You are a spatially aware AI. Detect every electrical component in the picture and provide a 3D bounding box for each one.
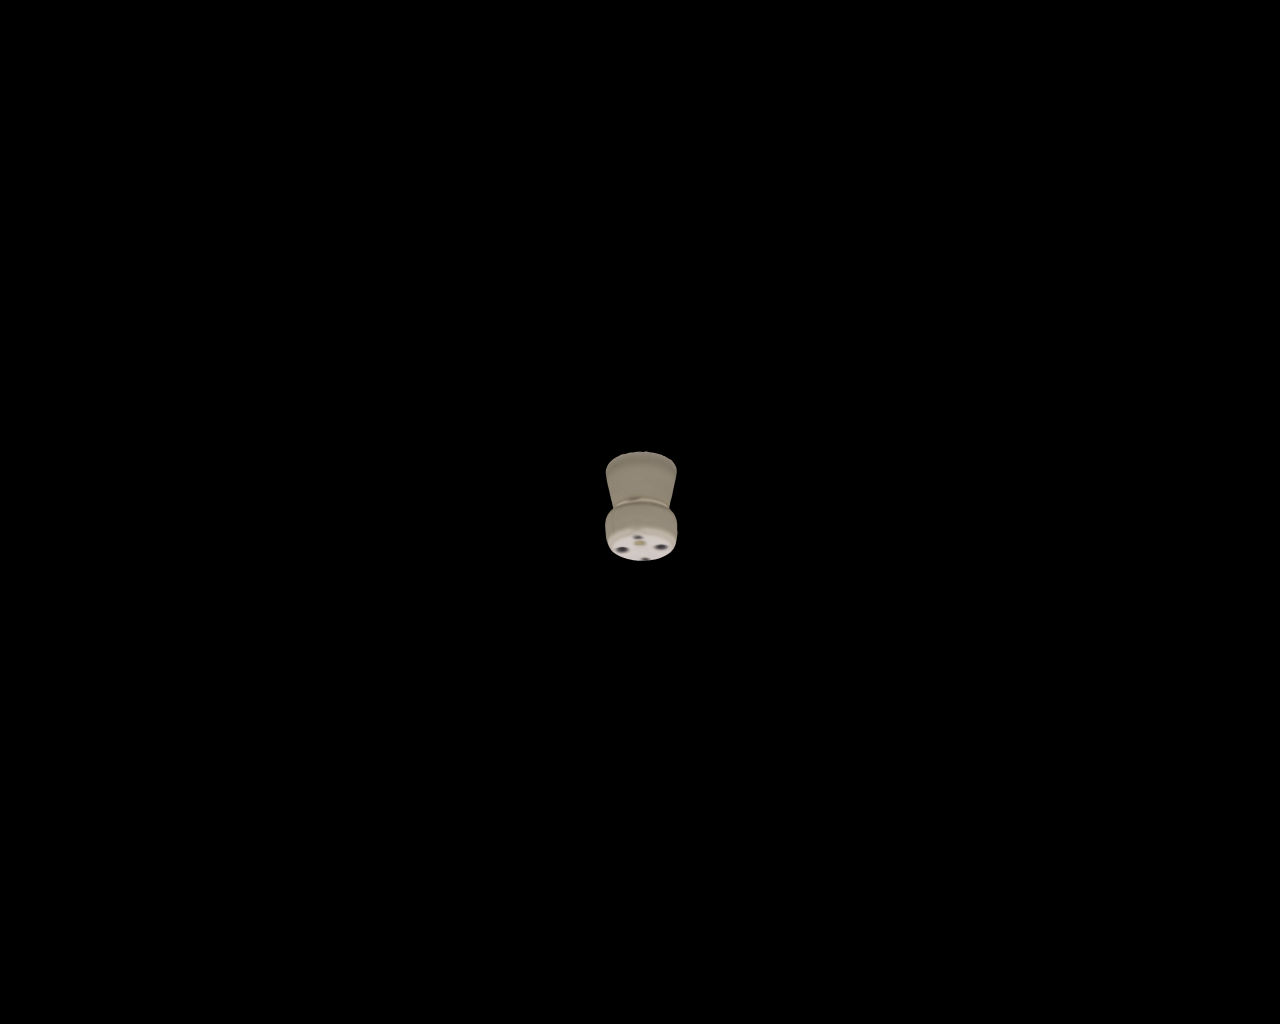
[{"bbox_3d":[0.001,-0.003,0.650,0.045,0.055,0.044,0,-27,0],"label":"electrical component"}]
